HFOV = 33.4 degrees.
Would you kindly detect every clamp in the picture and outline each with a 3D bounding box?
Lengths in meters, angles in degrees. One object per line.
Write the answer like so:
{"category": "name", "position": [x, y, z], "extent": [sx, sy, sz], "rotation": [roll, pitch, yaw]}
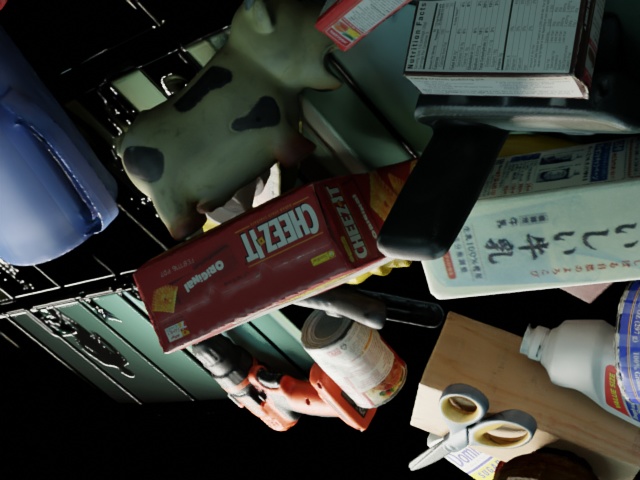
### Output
{"category": "clamp", "position": [0.031, 0.057, 1.018], "extent": [0.172, 0.039, 0.120], "rotation": [16, -179, 43]}

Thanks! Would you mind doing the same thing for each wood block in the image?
{"category": "wood block", "position": [0.201, 0.157, 1.010], "extent": [0.206, 0.090, 0.091], "rotation": [20, 147, 12]}

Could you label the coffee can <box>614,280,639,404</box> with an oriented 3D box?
{"category": "coffee can", "position": [0.308, 0.080, 0.808], "extent": [0.141, 0.102, 0.102], "rotation": [1, 140, 35]}

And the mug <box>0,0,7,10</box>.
{"category": "mug", "position": [-0.295, -0.228, 0.832], "extent": [0.117, 0.093, 0.081], "rotation": [50, 160, 21]}

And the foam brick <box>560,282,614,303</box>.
{"category": "foam brick", "position": [0.194, 0.003, 0.828], "extent": [0.078, 0.053, 0.051], "rotation": [28, 148, -1]}

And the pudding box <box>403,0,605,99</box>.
{"category": "pudding box", "position": [0.113, -0.135, 0.650], "extent": [0.114, 0.090, 0.039], "rotation": [6, 170, 32]}

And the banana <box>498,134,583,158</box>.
{"category": "banana", "position": [0.191, -0.034, 0.775], "extent": [0.198, 0.037, 0.070], "rotation": [31, 106, 3]}

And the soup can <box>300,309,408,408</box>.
{"category": "soup can", "position": [0.035, 0.116, 1.091], "extent": [0.069, 0.068, 0.102], "rotation": [-8, 134, 42]}

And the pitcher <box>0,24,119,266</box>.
{"category": "pitcher", "position": [-0.287, -0.101, 0.963], "extent": [0.149, 0.145, 0.242], "rotation": [-20, 130, 8]}

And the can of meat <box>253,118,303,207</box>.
{"category": "can of meat", "position": [-0.063, -0.073, 0.903], "extent": [0.084, 0.057, 0.102], "rotation": [18, 147, 9]}

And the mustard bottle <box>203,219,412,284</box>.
{"category": "mustard bottle", "position": [-0.007, 0.002, 0.966], "extent": [0.192, 0.058, 0.096], "rotation": [8, 150, 26]}

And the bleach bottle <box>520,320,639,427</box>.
{"category": "bleach bottle", "position": [0.297, 0.132, 0.926], "extent": [0.251, 0.068, 0.102], "rotation": [18, 137, 17]}

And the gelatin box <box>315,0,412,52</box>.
{"category": "gelatin box", "position": [0.041, -0.169, 0.659], "extent": [0.030, 0.089, 0.073], "rotation": [36, 147, -19]}

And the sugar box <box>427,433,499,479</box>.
{"category": "sugar box", "position": [0.212, 0.248, 1.172], "extent": [0.176, 0.048, 0.093], "rotation": [33, 148, -12]}

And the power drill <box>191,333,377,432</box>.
{"category": "power drill", "position": [-0.038, 0.159, 1.219], "extent": [0.188, 0.057, 0.184], "rotation": [-3, 141, 43]}

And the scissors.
{"category": "scissors", "position": [0.116, 0.177, 0.999], "extent": [0.096, 0.016, 0.202], "rotation": [41, 145, -17]}

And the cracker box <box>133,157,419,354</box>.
{"category": "cracker box", "position": [-0.011, 0.005, 0.798], "extent": [0.164, 0.213, 0.072], "rotation": [-26, 86, 27]}

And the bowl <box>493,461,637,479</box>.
{"category": "bowl", "position": [0.257, 0.244, 1.057], "extent": [0.162, 0.162, 0.055], "rotation": [21, 123, 10]}
